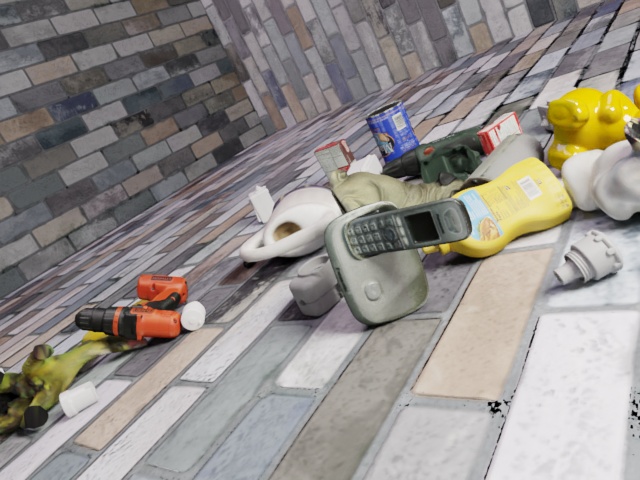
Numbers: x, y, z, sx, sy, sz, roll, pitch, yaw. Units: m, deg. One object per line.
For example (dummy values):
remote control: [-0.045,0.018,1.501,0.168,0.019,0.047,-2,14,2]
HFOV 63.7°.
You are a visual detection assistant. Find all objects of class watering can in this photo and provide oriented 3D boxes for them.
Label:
watering can: [0.003,-0.051,1.013,0.346,0.103,0.228,-24,17,9]

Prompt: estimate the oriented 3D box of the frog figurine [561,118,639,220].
frog figurine: [0.365,-0.072,0.623,0.140,0.123,0.156,-51,-8,-37]

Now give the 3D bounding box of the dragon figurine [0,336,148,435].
dragon figurine: [-0.509,0.259,0.919,0.410,0.122,0.243,-24,0,2]
